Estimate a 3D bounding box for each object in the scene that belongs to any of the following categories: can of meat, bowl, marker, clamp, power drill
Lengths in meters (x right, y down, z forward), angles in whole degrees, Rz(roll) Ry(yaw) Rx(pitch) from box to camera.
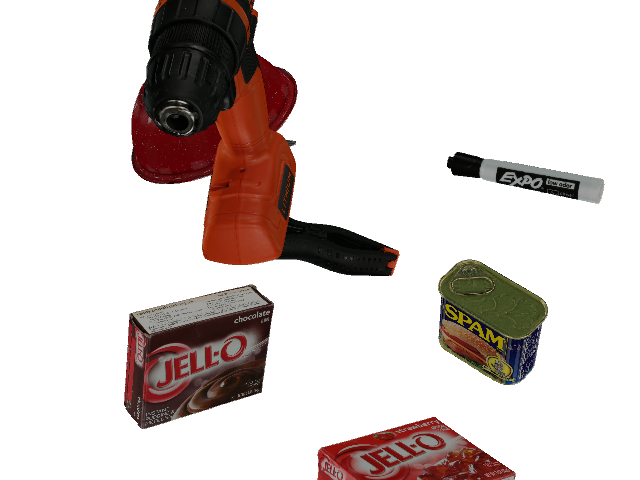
[{"bbox_3d":[0.160,0.080,1.017,0.102,0.084,0.057,32,57,28],"label":"can of meat"},{"bbox_3d":[-0.104,-0.121,0.918,0.162,0.055,0.162,-19,37,15],"label":"bowl"},{"bbox_3d":[0.155,-0.049,0.818,0.121,0.020,0.020,14,6,24],"label":"marker"},{"bbox_3d":[-0.015,0.005,1.170,0.210,0.036,0.164,16,19,-6],"label":"clamp"},{"bbox_3d":[-0.055,-0.075,0.628,0.057,0.184,0.188,1,-44,7],"label":"power drill"}]

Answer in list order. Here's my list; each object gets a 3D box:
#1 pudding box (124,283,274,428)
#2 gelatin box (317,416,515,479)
[{"bbox_3d":[-0.096,0.089,0.836,0.113,0.090,0.039,-14,39,-34],"label":"pudding box"},{"bbox_3d":[0.053,0.135,0.607,0.089,0.030,0.073,-7,22,-33],"label":"gelatin box"}]
